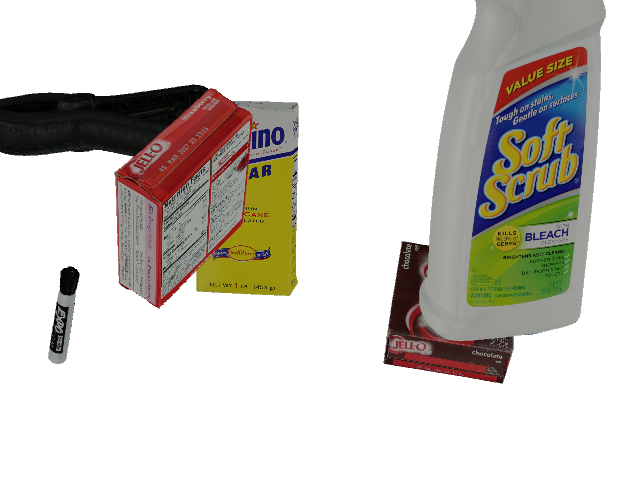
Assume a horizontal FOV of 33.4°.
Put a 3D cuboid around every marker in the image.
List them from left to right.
[{"bbox_3d":[-0.259,0.075,1.078,0.020,0.121,0.020,12,35,-9],"label":"marker"}]

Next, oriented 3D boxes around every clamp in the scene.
[{"bbox_3d":[-0.155,-0.084,0.732,0.171,0.039,0.120,5,18,10],"label":"clamp"}]

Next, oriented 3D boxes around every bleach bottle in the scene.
[{"bbox_3d":[0.110,-0.066,0.621,0.102,0.251,0.068,-6,27,-7],"label":"bleach bottle"}]

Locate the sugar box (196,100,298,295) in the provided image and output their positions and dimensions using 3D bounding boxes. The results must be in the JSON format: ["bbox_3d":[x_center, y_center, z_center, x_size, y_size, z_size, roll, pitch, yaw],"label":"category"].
[{"bbox_3d":[-0.068,-0.040,0.989,0.093,0.176,0.048,2,16,7],"label":"sugar box"}]

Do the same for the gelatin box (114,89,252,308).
[{"bbox_3d":[-0.068,-0.020,0.528,0.030,0.073,0.089,31,-36,16],"label":"gelatin box"}]

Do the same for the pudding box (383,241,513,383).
[{"bbox_3d":[0.098,0.052,0.805,0.090,0.039,0.113,10,35,3],"label":"pudding box"}]
